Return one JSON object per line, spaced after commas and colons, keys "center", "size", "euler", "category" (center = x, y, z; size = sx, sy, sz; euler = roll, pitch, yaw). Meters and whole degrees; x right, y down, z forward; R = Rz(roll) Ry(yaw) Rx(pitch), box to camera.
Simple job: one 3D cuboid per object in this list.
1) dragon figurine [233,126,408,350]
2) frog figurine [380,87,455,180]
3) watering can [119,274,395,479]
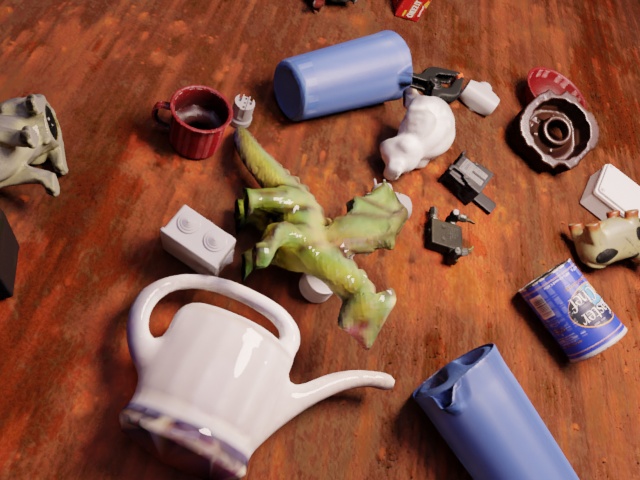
{"center": [0.002, -0.037, 0.740], "size": [0.243, 0.119, 0.420], "euler": [-2, 52, -12], "category": "dragon figurine"}
{"center": [0.175, -0.177, 0.920], "size": [0.123, 0.134, 0.163], "euler": [18, 53, 8], "category": "frog figurine"}
{"center": [-0.081, 0.175, 0.618], "size": [0.347, 0.102, 0.229], "euler": [27, 55, -5], "category": "watering can"}
